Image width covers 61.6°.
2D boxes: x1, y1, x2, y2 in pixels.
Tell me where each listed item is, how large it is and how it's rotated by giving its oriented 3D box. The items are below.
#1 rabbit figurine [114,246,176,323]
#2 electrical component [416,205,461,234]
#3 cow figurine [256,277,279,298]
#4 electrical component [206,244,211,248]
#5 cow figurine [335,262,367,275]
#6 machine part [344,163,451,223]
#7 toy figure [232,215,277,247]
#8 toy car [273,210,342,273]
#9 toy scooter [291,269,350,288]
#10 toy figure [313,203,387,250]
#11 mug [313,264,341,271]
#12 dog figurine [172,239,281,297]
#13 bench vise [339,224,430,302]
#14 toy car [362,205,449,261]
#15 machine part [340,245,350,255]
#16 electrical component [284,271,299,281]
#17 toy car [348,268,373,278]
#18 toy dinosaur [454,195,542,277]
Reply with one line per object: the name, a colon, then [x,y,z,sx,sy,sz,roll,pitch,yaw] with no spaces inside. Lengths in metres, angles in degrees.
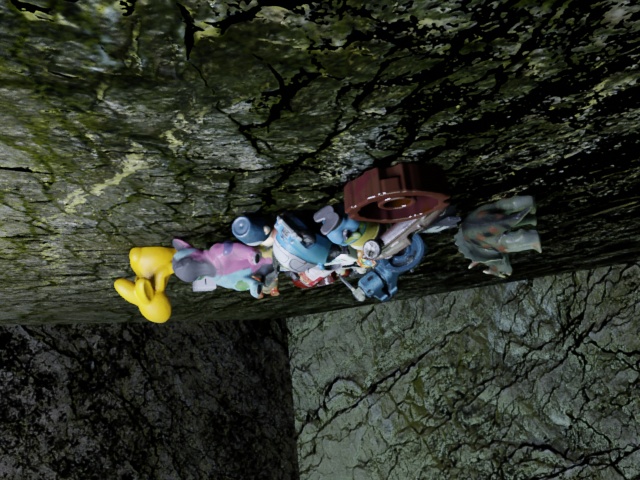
rabbit figurine: [-0.379,0.103,1.232,0.122,0.173,0.162,-6,173,19]
electrical component: [0.245,-0.047,1.118,0.075,0.047,0.119,-3,167,-15]
cow figurine: [-0.149,0.088,1.451,0.086,0.127,0.194,-6,154,-2]
electrical component: [-0.210,0.046,1.295,0.115,0.058,0.134,2,168,-2]
cow figurine: [0.125,0.050,1.489,0.167,0.068,0.098,-3,162,-21]
machine part: [0.128,-0.077,0.902,0.179,0.056,0.179,-5,167,-1]
toy figure: [-0.119,-0.016,1.076,0.064,0.057,0.154,31,-173,24]
toy car: [-0.037,0.014,1.062,0.103,0.109,0.161,-52,150,11]
toy scooter: [0.002,0.102,1.653,0.184,0.075,0.135,-9,169,-3]
toy figure: [0.066,-0.027,1.051,0.089,0.082,0.180,-15,162,28]
mug: [0.006,0.036,1.349,0.109,0.080,0.107,-5,-179,-33]
dog figurine: [-0.212,0.041,1.170,0.219,0.108,0.191,8,-156,18]
bench vise: [0.152,0.038,1.249,0.224,0.129,0.240,-28,143,-3]
toy car: [0.166,-0.019,1.037,0.202,0.053,0.089,-43,161,20]
machine part: [-0.002,-0.004,1.163,0.139,0.084,0.039,-1,-169,22]
electrical component: [-0.077,0.063,1.449,0.021,0.094,0.063,8,124,-43]
toy car: [0.150,0.085,1.690,0.073,0.056,0.202,6,163,-22]
toy dinosaur: [0.375,-0.021,1.169,0.192,0.131,0.404,-11,161,22]
